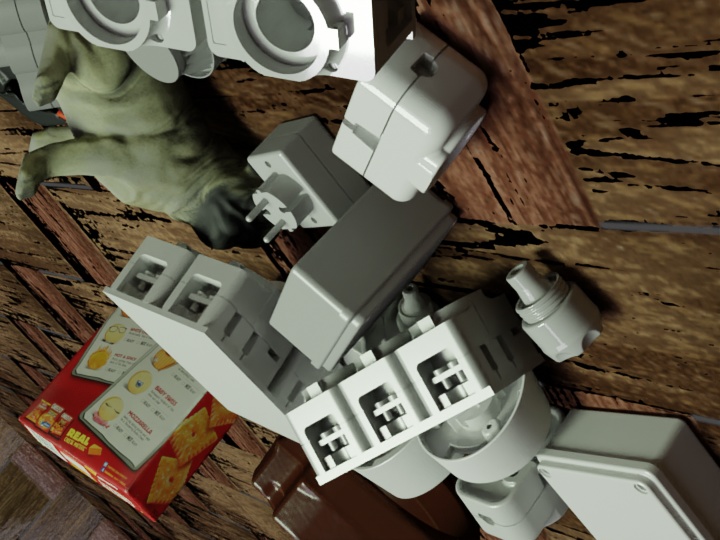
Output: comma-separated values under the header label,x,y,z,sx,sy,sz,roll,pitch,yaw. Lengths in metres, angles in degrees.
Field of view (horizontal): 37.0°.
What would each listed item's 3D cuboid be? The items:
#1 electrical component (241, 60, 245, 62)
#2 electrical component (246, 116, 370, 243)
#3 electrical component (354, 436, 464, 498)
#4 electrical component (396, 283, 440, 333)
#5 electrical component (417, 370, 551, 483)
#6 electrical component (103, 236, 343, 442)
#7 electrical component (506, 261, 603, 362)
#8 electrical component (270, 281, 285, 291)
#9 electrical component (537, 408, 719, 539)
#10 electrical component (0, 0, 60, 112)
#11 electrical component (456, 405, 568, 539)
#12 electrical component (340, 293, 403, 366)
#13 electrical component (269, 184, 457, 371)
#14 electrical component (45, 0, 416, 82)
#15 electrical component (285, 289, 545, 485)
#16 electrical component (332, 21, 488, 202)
label,x,y,z,sx,sy,sz,roll,pitch,yaw
electrical component,-0.057,-0.143,0.618,0.083,0.047,0.075,30,156,20
electrical component,-0.045,-0.052,0.719,0.065,0.076,0.047,51,154,-23
electrical component,0.046,0.134,0.875,0.060,0.108,0.108,42,156,-20
electrical component,0.043,0.034,0.791,0.035,0.035,0.061,22,148,34
electrical component,0.086,0.100,0.772,0.099,0.099,0.064,10,149,47
electrical component,-0.090,0.055,0.807,0.105,0.060,0.186,18,156,36
electrical component,0.116,0.022,0.659,0.062,0.043,0.043,47,155,-11
electrical component,-0.055,0.056,0.935,0.108,0.060,0.108,32,154,18
electrical component,0.198,0.153,0.749,0.108,0.056,0.109,50,154,-21
electrical component,-0.263,-0.172,0.809,0.138,0.074,0.052,91,167,-60
electrical component,0.124,0.153,0.806,0.054,0.095,0.059,10,142,48
electrical component,0.001,0.038,0.828,0.054,0.059,0.095,30,154,20
electrical component,0.000,0.000,0.706,0.056,0.108,0.108,41,156,5
electrical component,-0.072,-0.160,0.515,0.186,0.060,0.105,13,133,21
electrical component,0.034,0.076,0.723,0.150,0.089,0.061,-33,82,30
electrical component,0.029,-0.082,0.591,0.059,0.053,0.095,38,156,4
